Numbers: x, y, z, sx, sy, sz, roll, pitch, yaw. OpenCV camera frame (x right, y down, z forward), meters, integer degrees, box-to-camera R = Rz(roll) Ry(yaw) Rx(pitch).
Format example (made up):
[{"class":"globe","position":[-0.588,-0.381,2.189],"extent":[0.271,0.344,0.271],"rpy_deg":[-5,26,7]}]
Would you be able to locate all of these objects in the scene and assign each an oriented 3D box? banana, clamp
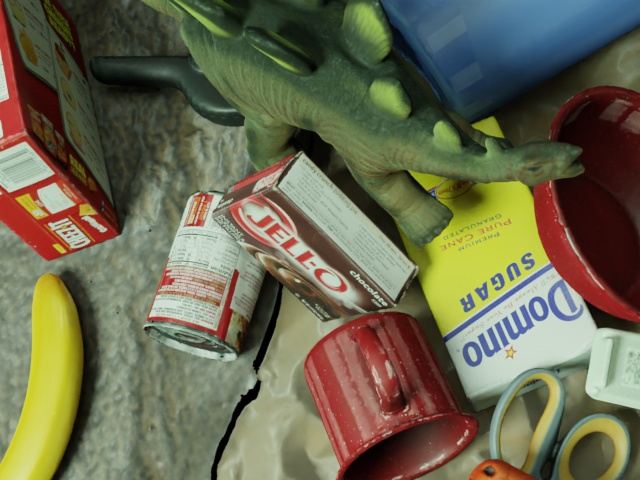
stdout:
[{"class":"banana","position":[-0.202,0.118,0.750],"extent":[0.070,0.037,0.197],"rpy_deg":[10,71,18]},{"class":"clamp","position":[-0.083,-0.147,0.829],"extent":[0.171,0.039,0.120],"rpy_deg":[25,80,17]}]

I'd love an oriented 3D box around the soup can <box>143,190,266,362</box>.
[{"class":"soup can","position":[-0.074,0.025,0.737],"extent":[0.069,0.068,0.102],"rpy_deg":[10,70,19]}]

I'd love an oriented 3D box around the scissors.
[{"class":"scissors","position":[0.128,0.179,0.640],"extent":[0.096,0.016,0.202],"rpy_deg":[12,88,-7]}]

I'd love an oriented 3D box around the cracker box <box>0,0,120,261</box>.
[{"class":"cracker box","position":[-0.225,-0.114,0.785],"extent":[0.072,0.164,0.214],"rpy_deg":[-20,64,4]}]

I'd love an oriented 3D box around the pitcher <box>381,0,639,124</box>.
[{"class":"pitcher","position":[0.161,-0.192,0.734],"extent":[0.243,0.149,0.145],"rpy_deg":[-33,106,3]}]

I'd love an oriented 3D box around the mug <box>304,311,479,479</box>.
[{"class":"mug","position":[0.038,0.093,0.653],"extent":[0.093,0.117,0.081],"rpy_deg":[-23,58,-2]}]

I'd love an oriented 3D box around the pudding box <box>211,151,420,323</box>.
[{"class":"pudding box","position":[-0.005,0.001,0.688],"extent":[0.113,0.090,0.039],"rpy_deg":[42,63,-17]}]

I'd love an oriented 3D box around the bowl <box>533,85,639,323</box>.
[{"class":"bowl","position":[0.186,-0.012,0.660],"extent":[0.161,0.055,0.162],"rpy_deg":[13,63,-27]}]

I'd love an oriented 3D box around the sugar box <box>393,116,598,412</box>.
[{"class":"sugar box","position":[0.108,0.014,0.703],"extent":[0.093,0.048,0.176],"rpy_deg":[-24,62,4]}]

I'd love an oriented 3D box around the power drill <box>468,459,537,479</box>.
[{"class":"power drill","position":[0.130,0.240,0.586],"extent":[0.184,0.057,0.187],"rpy_deg":[29,79,9]}]
